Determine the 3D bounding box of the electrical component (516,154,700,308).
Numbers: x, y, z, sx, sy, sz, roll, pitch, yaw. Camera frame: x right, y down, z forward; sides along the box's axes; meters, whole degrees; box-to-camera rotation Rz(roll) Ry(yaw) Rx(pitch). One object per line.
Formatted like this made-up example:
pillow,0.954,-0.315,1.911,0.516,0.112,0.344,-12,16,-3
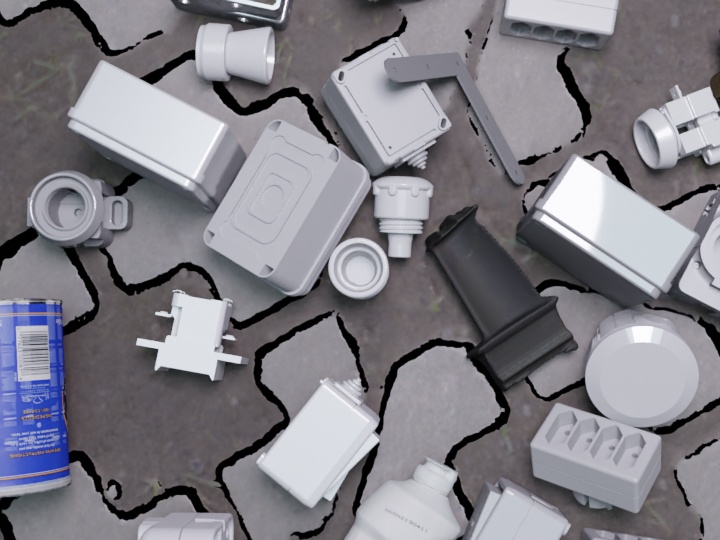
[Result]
electrical component,0.178,-0.026,0.790,0.109,0.108,0.056,34,86,4

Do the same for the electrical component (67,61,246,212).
electrical component,-0.149,-0.098,0.809,0.109,0.108,0.056,27,85,4

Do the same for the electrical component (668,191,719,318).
electrical component,0.277,-0.013,0.810,0.050,0.055,0.089,28,88,4

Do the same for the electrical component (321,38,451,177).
electrical component,0.021,-0.117,0.825,0.062,0.061,0.096,-32,91,-14

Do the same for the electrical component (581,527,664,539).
electrical component,0.206,0.239,0.802,0.083,0.047,0.075,8,87,3

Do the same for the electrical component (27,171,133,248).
electrical component,-0.222,-0.046,0.834,0.078,0.057,0.058,0,86,3

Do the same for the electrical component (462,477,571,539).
electrical component,0.104,0.208,0.801,0.061,0.061,0.096,30,88,4

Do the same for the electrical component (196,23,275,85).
electrical component,-0.097,-0.169,0.843,0.055,0.045,0.045,4,87,3

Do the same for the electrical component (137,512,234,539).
electrical component,-0.130,0.212,0.794,0.059,0.095,0.053,0,86,3

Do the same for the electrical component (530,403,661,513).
electrical component,0.176,0.151,0.801,0.083,0.075,0.047,16,47,31

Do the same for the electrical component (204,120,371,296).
electrical component,-0.053,-0.046,0.814,0.078,0.057,0.113,29,88,32

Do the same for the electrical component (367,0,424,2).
electrical component,0.018,-0.232,0.832,0.076,0.083,0.047,-20,85,39

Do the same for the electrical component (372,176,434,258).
electrical component,0.032,-0.041,0.830,0.048,0.048,0.062,3,93,3

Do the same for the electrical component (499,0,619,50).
electrical component,0.157,-0.219,0.833,0.083,0.047,0.075,10,87,3

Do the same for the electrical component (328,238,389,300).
electrical component,0.000,0.000,0.822,0.045,0.055,0.045,0,86,3

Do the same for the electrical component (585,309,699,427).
electrical component,0.208,0.072,0.800,0.080,0.051,0.080,3,109,8

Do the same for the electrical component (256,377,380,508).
electrical component,-0.023,0.126,0.812,0.061,0.061,0.096,38,89,4

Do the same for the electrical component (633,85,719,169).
electrical component,0.244,-0.106,0.824,0.055,0.048,0.066,-21,86,-7

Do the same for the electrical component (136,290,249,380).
electrical component,-0.126,0.050,0.832,0.081,0.042,0.063,10,86,2
